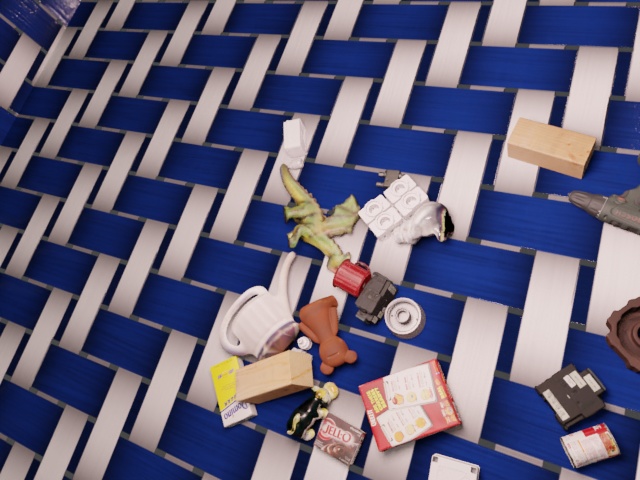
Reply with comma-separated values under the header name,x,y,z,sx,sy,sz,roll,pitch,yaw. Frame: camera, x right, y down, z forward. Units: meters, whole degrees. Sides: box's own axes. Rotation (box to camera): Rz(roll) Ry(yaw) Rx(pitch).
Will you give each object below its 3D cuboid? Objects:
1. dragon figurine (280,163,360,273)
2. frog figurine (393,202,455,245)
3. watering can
name,x,y,z,sx,sy,sz,roll,pitch,yaw
dragon figurine,0.005,-0.081,1.601,0.243,0.120,0.418,-7,67,-1
frog figurine,0.284,-0.047,1.457,0.159,0.120,0.140,1,36,30
watering can,-0.143,0.211,1.511,0.349,0.102,0.227,-47,61,-6
